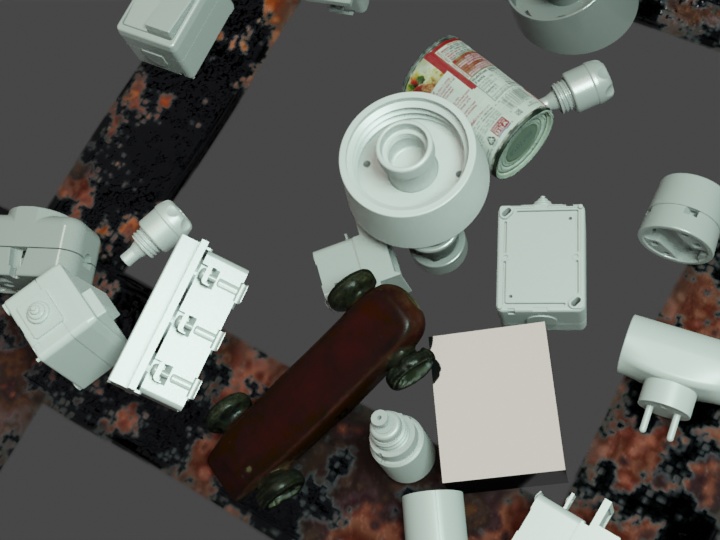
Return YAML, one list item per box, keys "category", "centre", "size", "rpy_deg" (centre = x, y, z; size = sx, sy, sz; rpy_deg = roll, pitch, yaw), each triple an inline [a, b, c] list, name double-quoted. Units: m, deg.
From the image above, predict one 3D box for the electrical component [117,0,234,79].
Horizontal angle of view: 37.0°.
- category: "electrical component"
  centre: [-0.158, -0.227, 0.935]
  size: [0.062, 0.061, 0.096]
  rpy_deg: [22, 76, 19]

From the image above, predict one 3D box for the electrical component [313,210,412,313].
- category: "electrical component"
  centre: [0.000, 0.000, 0.825]
  size: [0.064, 0.042, 0.081]
  rpy_deg: [-19, 67, 7]

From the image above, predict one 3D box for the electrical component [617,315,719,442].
- category: "electrical component"
  centre: [0.217, 0.079, 0.746]
  size: [0.077, 0.043, 0.079]
  rpy_deg: [17, 74, 18]

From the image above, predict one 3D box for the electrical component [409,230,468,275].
- category: "electrical component"
  centre: [0.057, -0.025, 0.814]
  size: [0.045, 0.055, 0.045]
  rpy_deg: [-4, 69, 11]

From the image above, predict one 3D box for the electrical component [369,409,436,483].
- category: "electrical component"
  centre: [0.026, 0.120, 0.759]
  size: [0.040, 0.078, 0.040]
  rpy_deg: [-11, 55, 16]

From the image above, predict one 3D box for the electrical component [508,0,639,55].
- category: "electrical component"
  centre: [0.170, -0.227, 0.872]
  size: [0.099, 0.064, 0.099]
  rpy_deg: [-11, 65, 24]

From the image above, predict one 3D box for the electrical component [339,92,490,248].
- category: "electrical component"
  centre: [0.036, -0.076, 0.773]
  size: [0.108, 0.060, 0.108]
  rpy_deg: [-4, 69, 11]

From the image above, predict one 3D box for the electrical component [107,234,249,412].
- category: "electrical component"
  centre: [-0.137, 0.043, 0.825]
  size: [0.063, 0.079, 0.121]
  rpy_deg: [27, 76, -9]

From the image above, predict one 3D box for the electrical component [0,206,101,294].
- category: "electrical component"
  centre: [-0.266, -0.015, 0.885]
  size: [0.095, 0.053, 0.059]
  rpy_deg: [2, 71, 14]

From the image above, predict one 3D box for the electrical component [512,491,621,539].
- category: "electrical component"
  centre: [0.137, 0.186, 0.725]
  size: [0.064, 0.042, 0.081]
  rpy_deg: [28, 78, 24]

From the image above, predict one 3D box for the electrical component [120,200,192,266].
- category: "electrical component"
  centre: [-0.169, -0.027, 0.878]
  size: [0.061, 0.035, 0.035]
  rpy_deg: [-41, 67, -2]

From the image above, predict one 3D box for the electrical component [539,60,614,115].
- category: "electrical component"
  centre: [0.165, -0.138, 0.843]
  size: [0.061, 0.035, 0.035]
  rpy_deg: [-23, 67, 7]

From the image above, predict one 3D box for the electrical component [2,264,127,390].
- category: "electrical component"
  centre: [-0.224, 0.040, 0.832]
  size: [0.061, 0.096, 0.061]
  rpy_deg: [-37, 66, -6]

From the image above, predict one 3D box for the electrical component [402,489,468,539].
- category: "electrical component"
  centre: [0.053, 0.195, 0.740]
  size: [0.043, 0.043, 0.081]
  rpy_deg: [-8, 69, 10]

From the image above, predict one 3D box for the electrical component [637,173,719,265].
- category: "electrical component"
  centre: [0.236, -0.038, 0.780]
  size: [0.055, 0.055, 0.047]
  rpy_deg: [18, 71, 18]

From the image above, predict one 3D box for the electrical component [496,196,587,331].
- category: "electrical component"
  centre: [0.134, -0.006, 0.786]
  size: [0.062, 0.061, 0.096]
  rpy_deg: [-1, 70, 13]

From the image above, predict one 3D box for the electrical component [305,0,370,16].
- category: "electrical component"
  centre: [-0.013, -0.253, 0.910]
  size: [0.042, 0.063, 0.081]
  rpy_deg: [13, 74, 16]
